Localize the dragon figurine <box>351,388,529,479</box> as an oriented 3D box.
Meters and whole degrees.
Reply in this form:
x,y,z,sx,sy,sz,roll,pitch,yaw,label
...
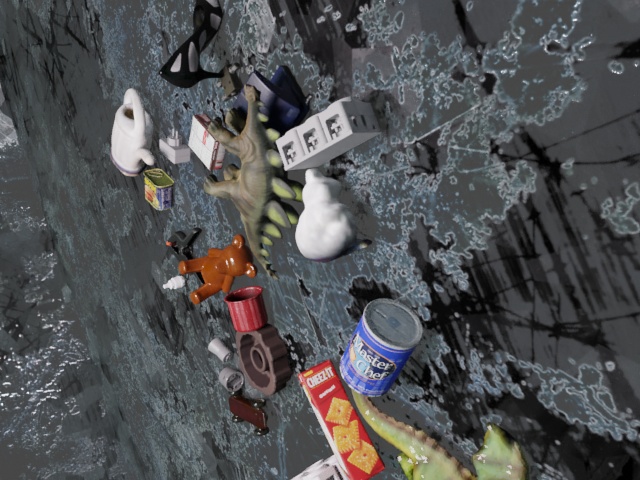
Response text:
x,y,z,sx,sy,sz,roll,pitch,yaw,label
0.225,0.372,0.831,0.239,0.123,0.415,-43,71,29,dragon figurine

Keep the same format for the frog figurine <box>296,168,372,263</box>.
x,y,z,sx,sy,sz,roll,pitch,yaw,label
0.003,-0.046,0.910,0.158,0.123,0.137,66,161,-10,frog figurine

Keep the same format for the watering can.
x,y,z,sx,sy,sz,roll,pitch,yaw,label
-0.517,-0.268,1.437,0.219,0.104,0.355,-61,41,41,watering can
